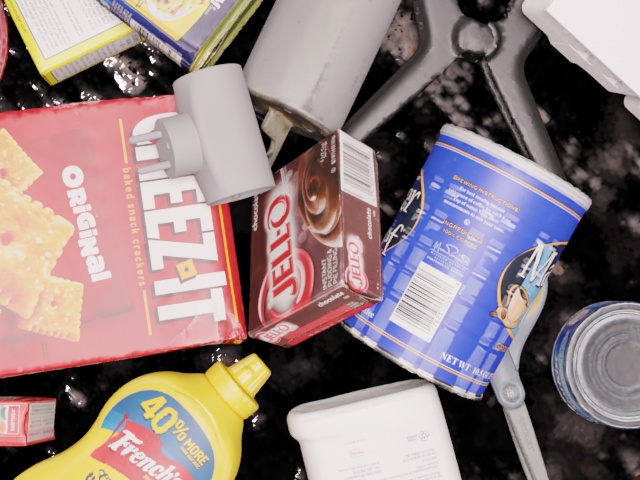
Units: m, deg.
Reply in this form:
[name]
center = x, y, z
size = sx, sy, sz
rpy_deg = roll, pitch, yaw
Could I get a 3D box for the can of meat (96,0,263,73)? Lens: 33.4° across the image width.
[can of meat]
center = -0.080, -0.164, 0.669
size = 0.084, 0.057, 0.102
rpy_deg = 37, 88, -5

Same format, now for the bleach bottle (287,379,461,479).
[bleach bottle]
center = 0.055, 0.222, 0.687
size = 0.102, 0.068, 0.251
rpy_deg = -12, 89, -2

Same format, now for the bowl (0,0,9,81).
[bowl]
center = -0.293, -0.139, 0.704
size = 0.162, 0.055, 0.162
rpy_deg = 0, 86, -1

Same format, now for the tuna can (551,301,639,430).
[tuna can]
center = 0.201, 0.083, 0.714
size = 0.086, 0.034, 0.086
rpy_deg = 0, 86, -2

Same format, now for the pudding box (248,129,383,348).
[pudding box]
center = -0.004, 0.001, 0.667
size = 0.039, 0.090, 0.113
rpy_deg = 25, 51, -34

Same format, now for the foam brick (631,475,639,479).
[foam brick]
center = 0.235, 0.179, 0.700
size = 0.078, 0.051, 0.053
rpy_deg = -23, 89, -3

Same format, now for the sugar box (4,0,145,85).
[sugar box]
center = -0.125, -0.185, 0.718
size = 0.176, 0.048, 0.093
rpy_deg = -26, 89, -7

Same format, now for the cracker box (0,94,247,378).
[cracker box]
center = -0.163, 0.000, 0.678
size = 0.213, 0.072, 0.164
rpy_deg = -8, 86, -10

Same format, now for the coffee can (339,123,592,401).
[coffee can]
center = 0.089, 0.013, 0.663
size = 0.103, 0.103, 0.140
rpy_deg = 28, 94, 0

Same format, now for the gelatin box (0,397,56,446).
[gelatin box]
center = -0.210, 0.112, 0.671
size = 0.073, 0.089, 0.030
rpy_deg = 2, 83, -2

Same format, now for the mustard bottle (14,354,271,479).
[mustard bottle]
center = -0.109, 0.142, 0.688
size = 0.191, 0.058, 0.096
rpy_deg = -41, 80, -5

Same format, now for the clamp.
[clamp]
center = 0.113, -0.126, 0.725
size = 0.164, 0.036, 0.210
rpy_deg = 18, 89, -2

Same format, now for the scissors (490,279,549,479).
[scissors]
center = 0.140, 0.086, 0.719
size = 0.096, 0.016, 0.202
rpy_deg = -34, 87, 2
